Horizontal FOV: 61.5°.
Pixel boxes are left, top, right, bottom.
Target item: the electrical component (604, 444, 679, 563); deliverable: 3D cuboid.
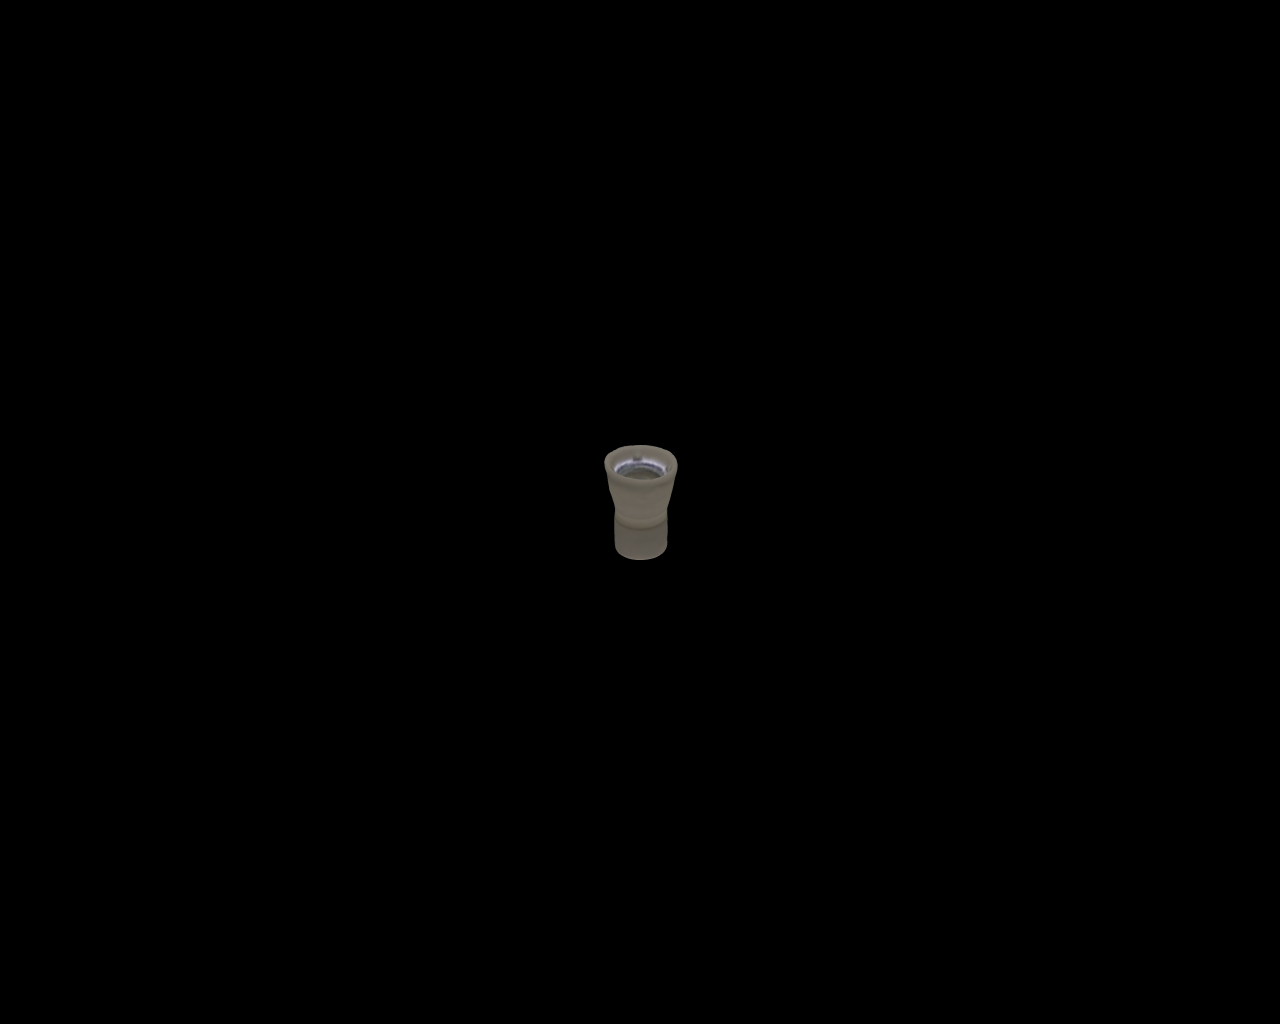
[{"bbox_3d":[0.001,-0.003,0.650,0.044,0.065,0.044,0,31,0],"label":"electrical component"}]
